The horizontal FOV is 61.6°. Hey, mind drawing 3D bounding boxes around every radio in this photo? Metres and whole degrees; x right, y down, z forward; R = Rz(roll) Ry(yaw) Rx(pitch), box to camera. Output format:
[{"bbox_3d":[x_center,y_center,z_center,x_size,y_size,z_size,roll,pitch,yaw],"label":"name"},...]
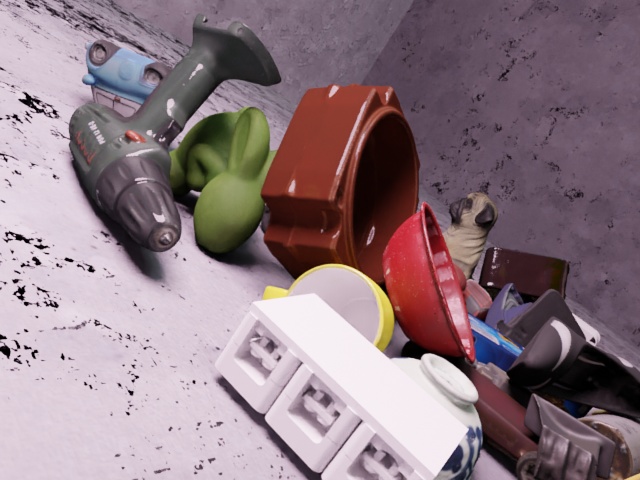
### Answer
[{"bbox_3d":[0.345,0.081,0.936,0.131,0.073,0.229,10,-11,16],"label":"radio"}]

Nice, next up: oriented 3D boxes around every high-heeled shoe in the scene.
[{"bbox_3d":[0.289,0.155,0.567,0.145,0.086,0.248,39,18,28],"label":"high-heeled shoe"}]

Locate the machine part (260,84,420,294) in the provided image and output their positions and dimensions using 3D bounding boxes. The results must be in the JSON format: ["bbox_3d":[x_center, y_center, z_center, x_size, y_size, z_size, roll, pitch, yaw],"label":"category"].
[{"bbox_3d":[0.035,-0.044,0.567,0.087,0.201,0.200,6,-28,28],"label":"machine part"}]

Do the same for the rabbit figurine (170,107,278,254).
[{"bbox_3d":[-0.087,-0.060,0.581,0.121,0.159,0.170,36,26,-34],"label":"rabbit figurine"}]

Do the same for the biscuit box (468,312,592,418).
[{"bbox_3d":[0.234,0.163,0.668,0.203,0.062,0.059,31,15,-6],"label":"biscuit box"}]

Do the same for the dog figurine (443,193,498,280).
[{"bbox_3d":[0.256,0.012,0.952,0.121,0.190,0.172,38,13,15],"label":"dog figurine"}]

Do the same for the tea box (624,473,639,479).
[{"bbox_3d":[0.310,0.267,0.479,0.169,0.068,0.098,17,21,-44],"label":"tea box"}]

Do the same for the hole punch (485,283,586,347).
[{"bbox_3d":[0.286,0.133,0.755,0.142,0.116,0.092,56,-15,-19],"label":"hole punch"}]

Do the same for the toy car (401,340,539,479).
[{"bbox_3d":[0.162,0.166,0.520,0.202,0.053,0.089,38,22,27],"label":"toy car"}]

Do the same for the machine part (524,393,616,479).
[{"bbox_3d":[0.200,0.164,0.434,0.084,0.039,0.138,40,13,25],"label":"machine part"}]

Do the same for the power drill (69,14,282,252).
[{"bbox_3d":[-0.132,-0.107,0.502,0.232,0.207,0.085,32,-8,41],"label":"power drill"}]

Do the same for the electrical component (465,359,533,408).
[{"bbox_3d":[0.204,0.176,0.598,0.102,0.045,0.078,32,5,-7],"label":"electrical component"}]

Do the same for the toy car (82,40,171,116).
[{"bbox_3d":[-0.242,-0.192,0.716,0.162,0.103,0.109,27,9,19],"label":"toy car"}]

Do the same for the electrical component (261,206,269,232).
[{"bbox_3d":[-0.001,-0.002,0.713,0.134,0.058,0.115,17,23,-47],"label":"electrical component"}]

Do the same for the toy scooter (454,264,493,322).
[{"bbox_3d":[0.210,0.097,0.816,0.184,0.075,0.135,42,19,15],"label":"toy scooter"}]

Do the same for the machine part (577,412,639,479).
[{"bbox_3d":[0.327,0.234,0.604,0.243,0.079,0.079,18,21,-47],"label":"machine part"}]

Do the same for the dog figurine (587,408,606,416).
[{"bbox_3d":[0.443,0.239,0.796,0.192,0.108,0.219,36,10,21],"label":"dog figurine"}]
